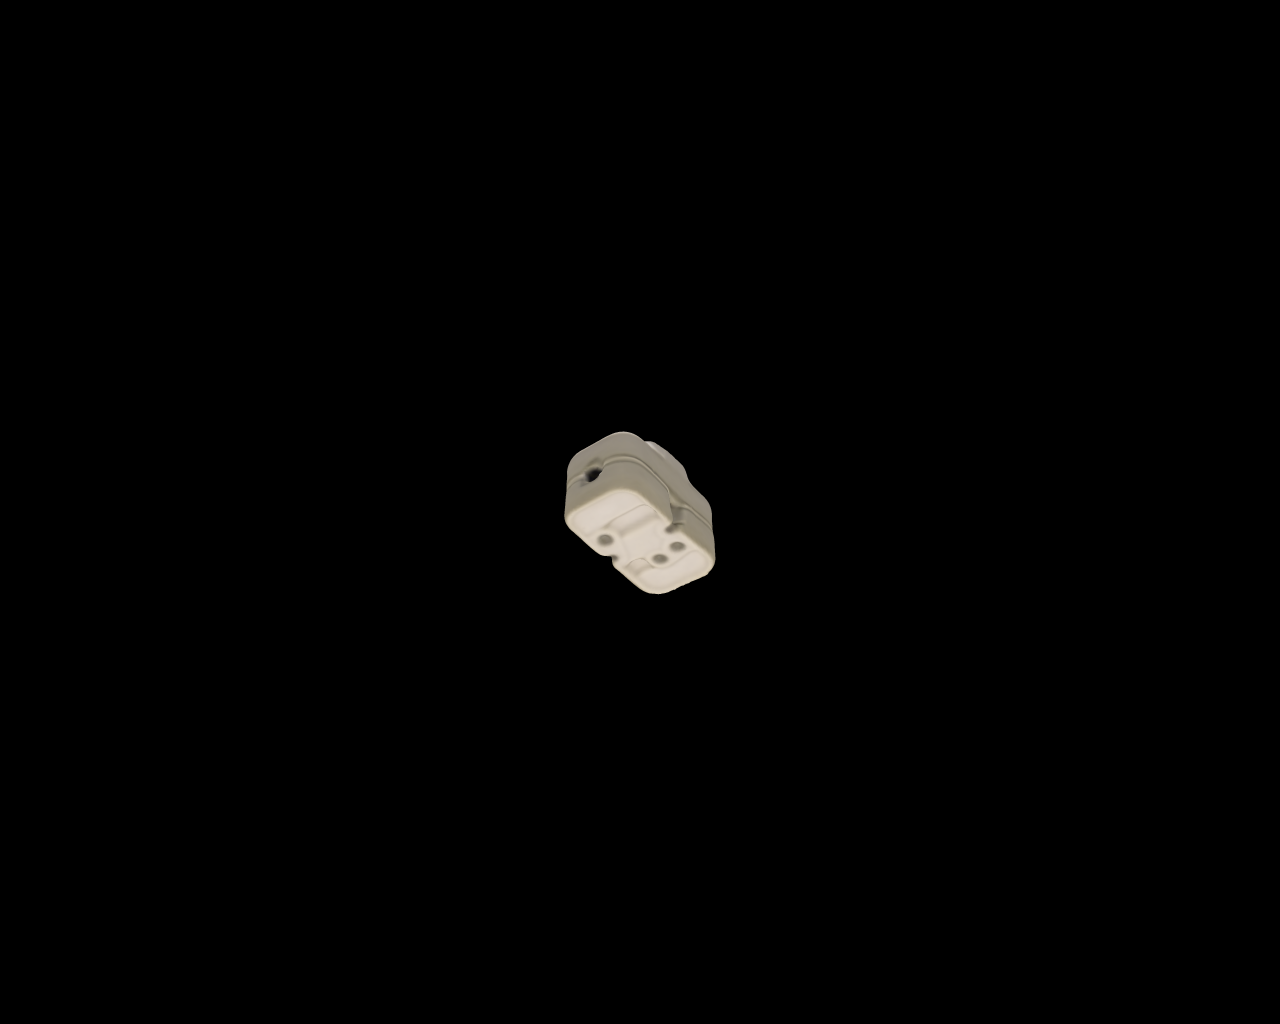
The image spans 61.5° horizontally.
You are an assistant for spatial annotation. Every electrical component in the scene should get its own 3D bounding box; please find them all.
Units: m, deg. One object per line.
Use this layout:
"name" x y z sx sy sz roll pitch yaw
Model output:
"electrical component" 0.001 -0.003 0.650 0.053 0.059 0.095 -27 -49 26
